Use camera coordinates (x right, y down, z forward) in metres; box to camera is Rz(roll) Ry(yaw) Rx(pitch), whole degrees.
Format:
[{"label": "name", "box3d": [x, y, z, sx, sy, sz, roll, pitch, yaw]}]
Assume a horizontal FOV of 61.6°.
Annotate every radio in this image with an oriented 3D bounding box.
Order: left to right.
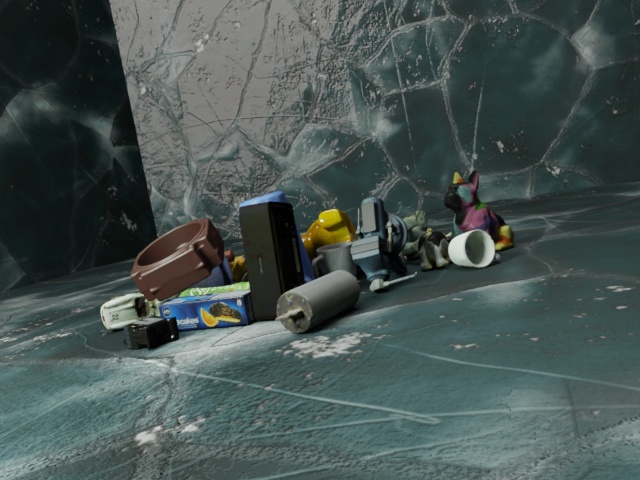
[{"label": "radio", "box3d": [-0.092, 0.039, 1.091, 0.073, 0.229, 0.131, -7, 1, 21]}]

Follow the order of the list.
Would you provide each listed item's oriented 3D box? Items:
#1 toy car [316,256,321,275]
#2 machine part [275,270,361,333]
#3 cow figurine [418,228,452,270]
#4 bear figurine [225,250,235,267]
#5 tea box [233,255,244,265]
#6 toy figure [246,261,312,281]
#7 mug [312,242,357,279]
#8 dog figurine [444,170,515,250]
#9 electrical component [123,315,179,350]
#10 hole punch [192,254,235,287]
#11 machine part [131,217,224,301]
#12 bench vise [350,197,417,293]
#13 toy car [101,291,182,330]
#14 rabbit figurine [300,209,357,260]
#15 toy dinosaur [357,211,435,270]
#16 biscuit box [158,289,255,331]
[{"label": "toy car", "box3d": [-0.056, 0.063, 1.455, 0.162, 0.109, 0.103, 2, -7, 25]}, {"label": "machine part", "box3d": [0.001, 0.109, 0.975, 0.079, 0.079, 0.243, -6, 7, 35]}, {"label": "cow figurine", "box3d": [0.291, 0.013, 1.336, 0.068, 0.098, 0.167, -14, 3, 28]}, {"label": "bear figurine", "box3d": [-0.290, 0.087, 1.562, 0.132, 0.120, 0.196, -6, 0, 6]}, {"label": "tea box", "box3d": [-0.220, 0.081, 1.721, 0.170, 0.068, 0.098, -14, 6, -21]}, {"label": "toy figure", "box3d": [-0.101, 0.089, 1.364, 0.180, 0.089, 0.082, 0, -7, 15]}, {"label": "mug", "box3d": [0.035, 0.067, 1.188, 0.109, 0.107, 0.081, -21, 10, -41]}, {"label": "dog figurine", "box3d": [0.407, -0.073, 1.387, 0.191, 0.219, 0.109, -13, 9, -25]}, {"label": "electrical component", "box3d": [-0.336, 0.178, 1.038, 0.119, 0.047, 0.075, -3, 8, 42]}, {"label": "hole punch", "box3d": [-0.270, 0.101, 1.313, 0.092, 0.142, 0.116, -13, -7, -41]}, {"label": "machine part", "box3d": [-0.328, 0.039, 1.246, 0.201, 0.087, 0.201, -29, 24, 3]}, {"label": "bench vise", "box3d": [0.150, 0.029, 1.206, 0.129, 0.224, 0.240, -25, -33, 18]}, {"label": "toy car", "box3d": [-0.415, 0.155, 1.272, 0.202, 0.073, 0.056, -15, 4, -42]}, {"label": "rabbit figurine", "box3d": [-0.003, -0.004, 1.316, 0.173, 0.121, 0.162, -28, 12, 10]}, {"label": "toy dinosaur", "box3d": [0.165, 0.021, 1.439, 0.405, 0.131, 0.192, -16, -5, -18]}, {"label": "biscuit box", "box3d": [-0.227, 0.145, 1.095, 0.203, 0.062, 0.059, -9, 6, 21]}]
